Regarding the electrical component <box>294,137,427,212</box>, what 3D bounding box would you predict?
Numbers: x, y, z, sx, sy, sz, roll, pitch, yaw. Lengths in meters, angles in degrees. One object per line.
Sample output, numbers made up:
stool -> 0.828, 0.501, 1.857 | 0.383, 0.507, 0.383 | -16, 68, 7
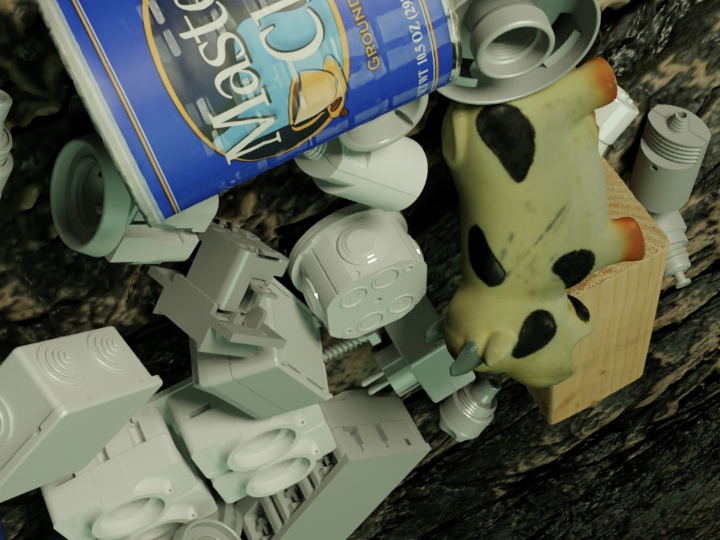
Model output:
electrical component -> -0.005, -0.060, 0.577 | 0.043, 0.043, 0.081 | -45, 147, 24

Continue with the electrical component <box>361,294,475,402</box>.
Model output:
electrical component -> 0.036, 0.069, 0.799 | 0.076, 0.047, 0.083 | -32, 150, 1

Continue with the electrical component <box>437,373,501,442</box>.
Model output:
electrical component -> 0.098, 0.115, 0.927 | 0.043, 0.043, 0.062 | 1, 136, -42

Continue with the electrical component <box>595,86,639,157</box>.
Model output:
electrical component -> 0.141, -0.086, 0.670 | 0.044, 0.044, 0.065 | 10, 126, -48

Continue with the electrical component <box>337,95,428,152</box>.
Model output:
electrical component -> 0.001, -0.092, 0.532 | 0.055, 0.047, 0.055 | -22, 149, -14

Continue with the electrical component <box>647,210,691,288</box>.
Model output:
electrical component -> 0.226, -0.024, 0.805 | 0.040, 0.078, 0.040 | -19, 162, -6

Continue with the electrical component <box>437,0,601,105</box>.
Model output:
electrical component -> 0.070, -0.133, 0.539 | 0.099, 0.064, 0.099 | -11, 149, -6

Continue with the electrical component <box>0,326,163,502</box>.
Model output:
electrical component -> -0.175, 0.080, 0.608 | 0.099, 0.048, 0.100 | -45, 166, 22

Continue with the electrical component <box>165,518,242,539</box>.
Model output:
electrical component -> -0.114, 0.208, 0.744 | 0.078, 0.058, 0.057 | 4, 138, -45

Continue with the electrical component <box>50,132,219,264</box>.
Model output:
electrical component -> -0.109, -0.035, 0.510 | 0.057, 0.058, 0.078 | -2, 140, -44

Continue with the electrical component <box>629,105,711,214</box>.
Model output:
electrical component -> 0.213, -0.080, 0.738 | 0.043, 0.043, 0.081 | -24, 149, -12

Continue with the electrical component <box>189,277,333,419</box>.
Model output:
electrical component -> -0.061, 0.052, 0.667 | 0.061, 0.061, 0.096 | -18, 153, 15

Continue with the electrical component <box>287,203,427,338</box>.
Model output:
electrical component -> 0.000, 0.000, 0.663 | 0.080, 0.051, 0.080 | -22, 149, -14

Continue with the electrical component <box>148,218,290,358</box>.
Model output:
electrical component -> -0.074, 0.009, 0.595 | 0.042, 0.081, 0.063 | 15, 105, -51

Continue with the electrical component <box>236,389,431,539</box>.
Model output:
electrical component -> -0.027, 0.167, 0.877 | 0.089, 0.061, 0.150 | 1, 137, -42

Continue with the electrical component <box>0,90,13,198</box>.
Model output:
electrical component -> -0.165, -0.051, 0.461 | 0.035, 0.035, 0.061 | 3, 134, -43

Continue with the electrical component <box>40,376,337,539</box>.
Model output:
electrical component -> -0.115, 0.131, 0.747 | 0.186, 0.060, 0.105 | -27, 150, -7
